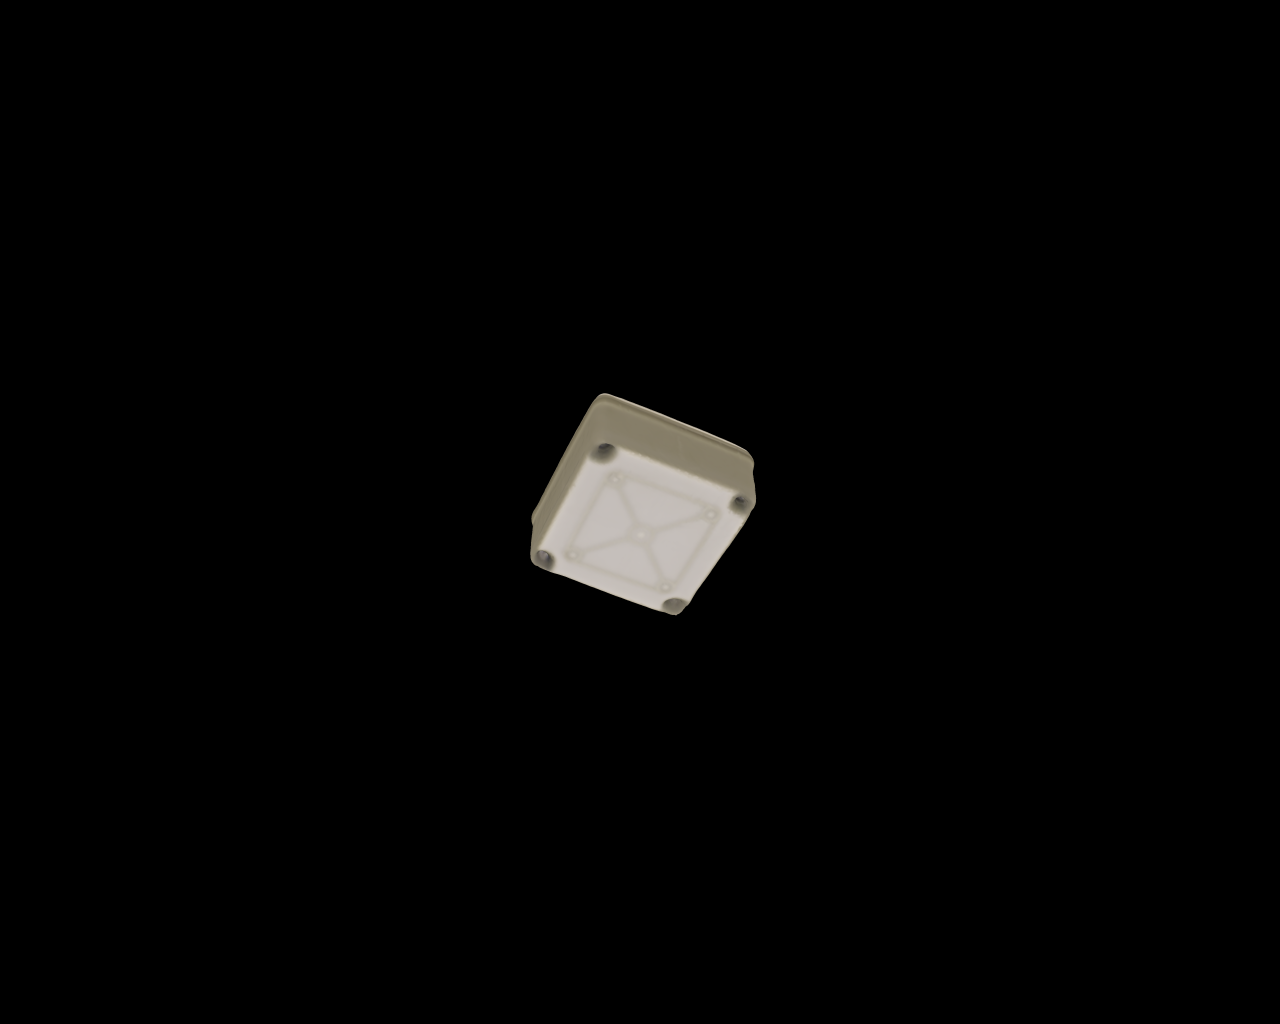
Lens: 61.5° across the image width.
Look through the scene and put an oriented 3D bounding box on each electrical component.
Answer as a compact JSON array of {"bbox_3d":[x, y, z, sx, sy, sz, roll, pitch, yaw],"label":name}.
[{"bbox_3d":[0.001,-0.003,0.650,0.109,0.108,0.056,21,35,-15],"label":"electrical component"}]
